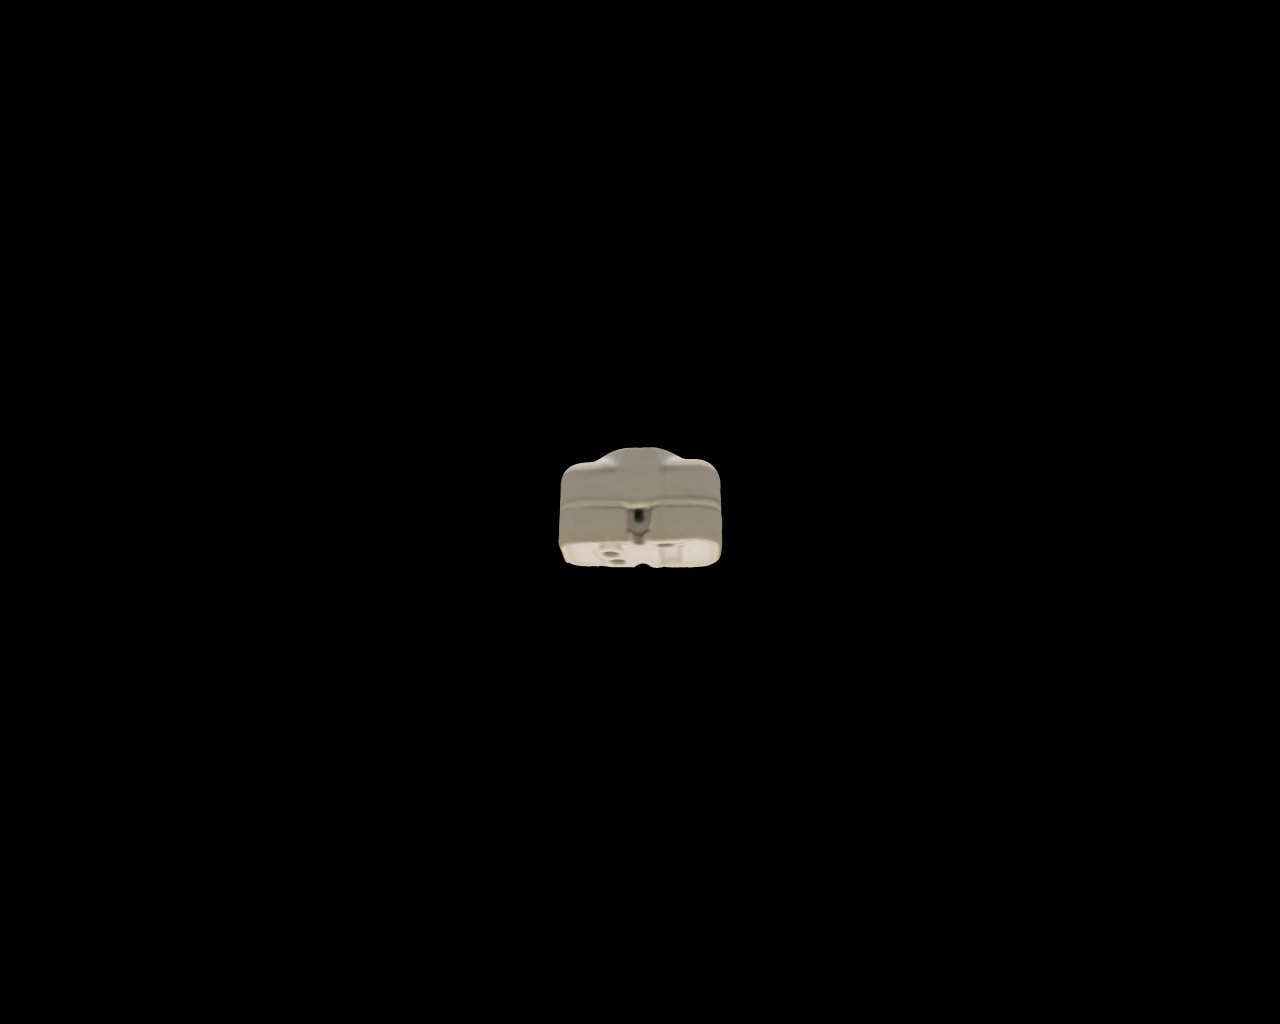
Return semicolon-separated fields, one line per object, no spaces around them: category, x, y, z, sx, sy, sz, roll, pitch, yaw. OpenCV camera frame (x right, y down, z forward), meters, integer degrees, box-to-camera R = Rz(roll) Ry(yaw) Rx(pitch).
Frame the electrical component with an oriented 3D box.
electrical component;0.001;-0.003;0.650;0.095;0.059;0.053;-1;-19;2
